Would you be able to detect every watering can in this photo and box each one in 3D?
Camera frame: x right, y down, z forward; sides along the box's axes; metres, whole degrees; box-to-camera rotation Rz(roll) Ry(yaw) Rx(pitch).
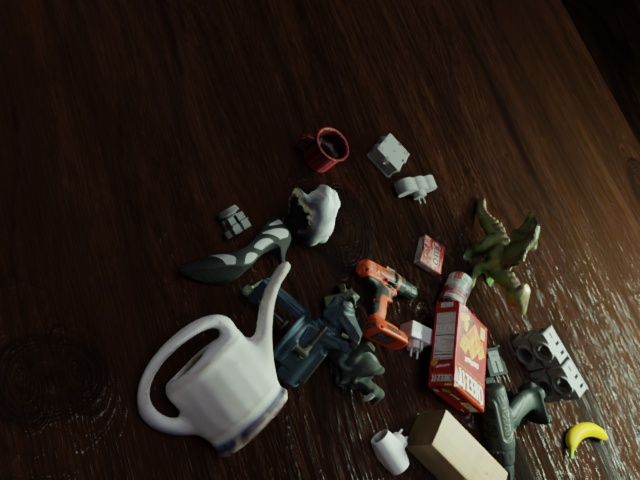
[{"bbox_3d":[-0.137,0.215,0.887,0.350,0.104,0.223,-39,99,-12],"label":"watering can"}]

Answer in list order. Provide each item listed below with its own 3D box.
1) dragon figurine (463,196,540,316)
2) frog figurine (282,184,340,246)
[{"bbox_3d":[0.507,0.010,1.397,0.121,0.239,0.419,19,60,-21],"label":"dragon figurine"},{"bbox_3d":[0.004,-0.059,1.165,0.160,0.123,0.136,-9,107,-47],"label":"frog figurine"}]
